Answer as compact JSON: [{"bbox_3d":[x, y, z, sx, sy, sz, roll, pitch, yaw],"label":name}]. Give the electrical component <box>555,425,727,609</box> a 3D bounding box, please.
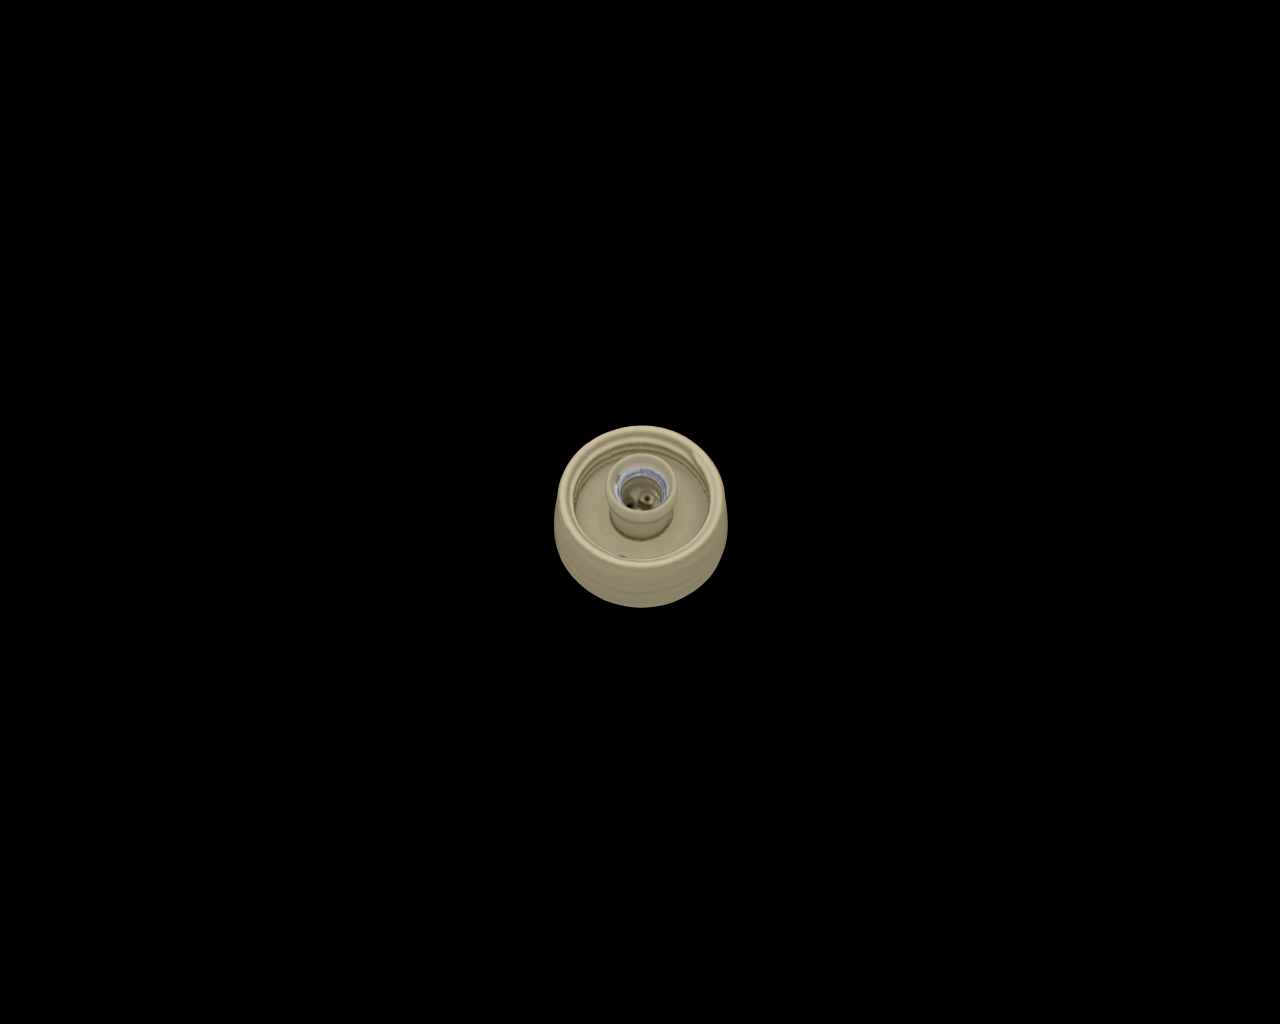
[{"bbox_3d":[0.001,-0.003,0.650,0.108,0.108,0.060,0,-29,0],"label":"electrical component"}]
